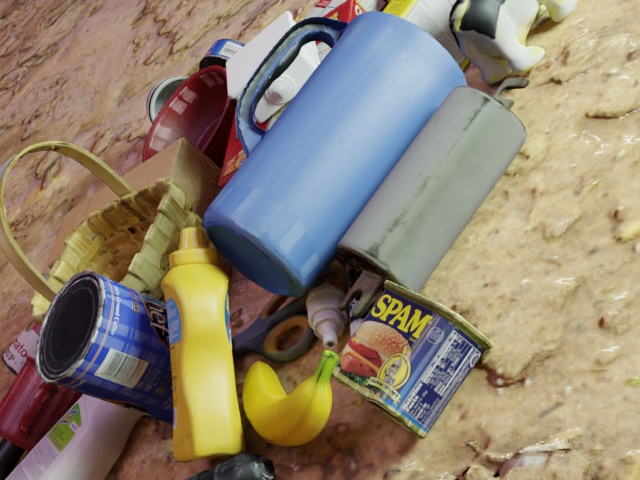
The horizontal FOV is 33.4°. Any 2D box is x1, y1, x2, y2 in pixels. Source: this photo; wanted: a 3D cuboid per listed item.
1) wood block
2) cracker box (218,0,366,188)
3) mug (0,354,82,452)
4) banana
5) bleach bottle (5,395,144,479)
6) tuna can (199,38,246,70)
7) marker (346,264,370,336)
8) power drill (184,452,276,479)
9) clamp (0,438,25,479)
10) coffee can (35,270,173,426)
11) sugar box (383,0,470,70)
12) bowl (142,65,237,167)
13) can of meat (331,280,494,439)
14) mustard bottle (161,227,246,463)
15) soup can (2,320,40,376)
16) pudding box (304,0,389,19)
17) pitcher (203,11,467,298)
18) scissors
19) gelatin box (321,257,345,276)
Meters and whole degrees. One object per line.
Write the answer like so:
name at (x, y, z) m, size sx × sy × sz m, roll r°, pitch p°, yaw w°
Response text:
wood block at (-0.205, -0.019, 1.221) m, size 0.206 × 0.090 × 0.090 m, roll -28°, pitch 36°, yaw 31°
cracker box at (-0.013, -0.141, 1.133) m, size 0.164 × 0.072 × 0.213 m, roll -29°, pitch 33°, yaw 29°
mug at (-0.281, 0.172, 1.081) m, size 0.081 × 0.093 × 0.117 m, roll -61°, pitch 3°, yaw -13°
banana at (-0.027, 0.127, 0.833) m, size 0.069 × 0.037 × 0.198 m, roll -66°, pitch 15°, yaw -16°
bleach bottle at (-0.237, 0.214, 1.011) m, size 0.250 × 0.068 × 0.103 m, roll -51°, pitch 30°, yaw -11°
tuna can at (-0.105, -0.209, 1.322) m, size 0.086 × 0.086 × 0.033 m, roll -5°, pitch 48°, yaw 51°
marker at (0.033, 0.059, 0.881) m, size 0.020 × 0.020 × 0.121 m, roll -34°, pitch 31°, yaw 23°
power drill at (-0.106, 0.260, 0.786) m, size 0.185 × 0.057 × 0.187 m, roll -37°, pitch 28°, yaw 25°
clamp at (-0.367, 0.261, 1.151) m, size 0.165 × 0.036 × 0.210 m, roll -23°, pitch 38°, yaw 38°
coffee can at (-0.165, 0.099, 0.951) m, size 0.103 × 0.140 × 0.103 m, roll -30°, pitch 47°, yaw 37°
sugar box at (0.122, -0.222, 1.029) m, size 0.176 × 0.093 × 0.048 m, roll -54°, pitch 30°, yaw -13°
bowl at (-0.144, -0.129, 1.294) m, size 0.162 × 0.055 × 0.162 m, roll -30°, pitch 44°, yaw 33°
can of meat at (0.062, 0.086, 0.772) m, size 0.084 × 0.057 × 0.102 m, roll -55°, pitch 29°, yaw -7°
mustard bottle at (-0.099, 0.084, 0.879) m, size 0.096 × 0.058 × 0.191 m, roll 126°, pitch 138°, yaw -74°
soup can at (-0.302, 0.115, 1.212) m, size 0.102 × 0.068 × 0.069 m, roll -50°, pitch 29°, yaw -3°
pudding box at (0.017, -0.255, 1.266) m, size 0.113 × 0.039 × 0.090 m, roll -52°, pitch 30°, yaw -4°
pitcher at (0.003, -0.078, 0.925) m, size 0.149 × 0.145 × 0.242 m, roll 16°, pitch 60°, yaw 49°
scissors at (-0.069, 0.105, 0.964) m, size 0.202 × 0.016 × 0.096 m, roll -41°, pitch 31°, yaw 17°
gelatin box at (-0.007, 0.001, 0.993) m, size 0.089 × 0.030 × 0.073 m, roll -19°, pitch 42°, yaw 38°
